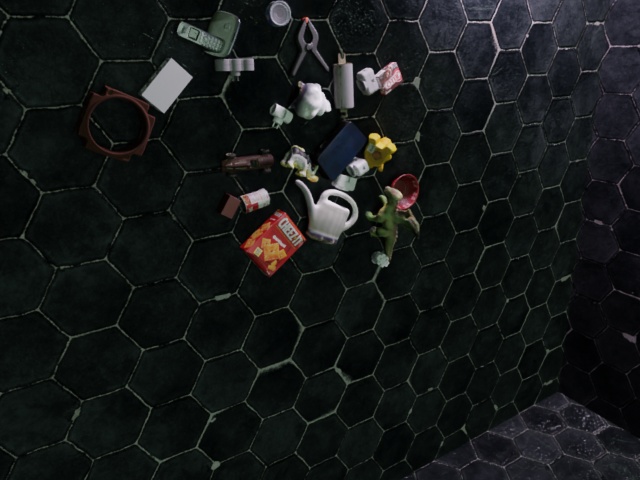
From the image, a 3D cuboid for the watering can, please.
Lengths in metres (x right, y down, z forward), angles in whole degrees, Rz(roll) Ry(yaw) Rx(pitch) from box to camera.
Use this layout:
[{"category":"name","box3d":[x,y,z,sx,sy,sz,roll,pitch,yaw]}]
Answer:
[{"category":"watering can","box3d":[0.006,-0.104,2.062,0.345,0.105,0.224,18,95,-36]}]

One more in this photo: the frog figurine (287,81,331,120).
[{"category":"frog figurine","box3d":[-0.023,-0.509,1.916,0.158,0.122,0.139,21,74,-24]}]

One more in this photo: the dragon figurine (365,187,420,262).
[{"category":"dragon figurine","box3d":[0.327,-0.056,2.208,0.123,0.244,0.403,-32,118,-25]}]
